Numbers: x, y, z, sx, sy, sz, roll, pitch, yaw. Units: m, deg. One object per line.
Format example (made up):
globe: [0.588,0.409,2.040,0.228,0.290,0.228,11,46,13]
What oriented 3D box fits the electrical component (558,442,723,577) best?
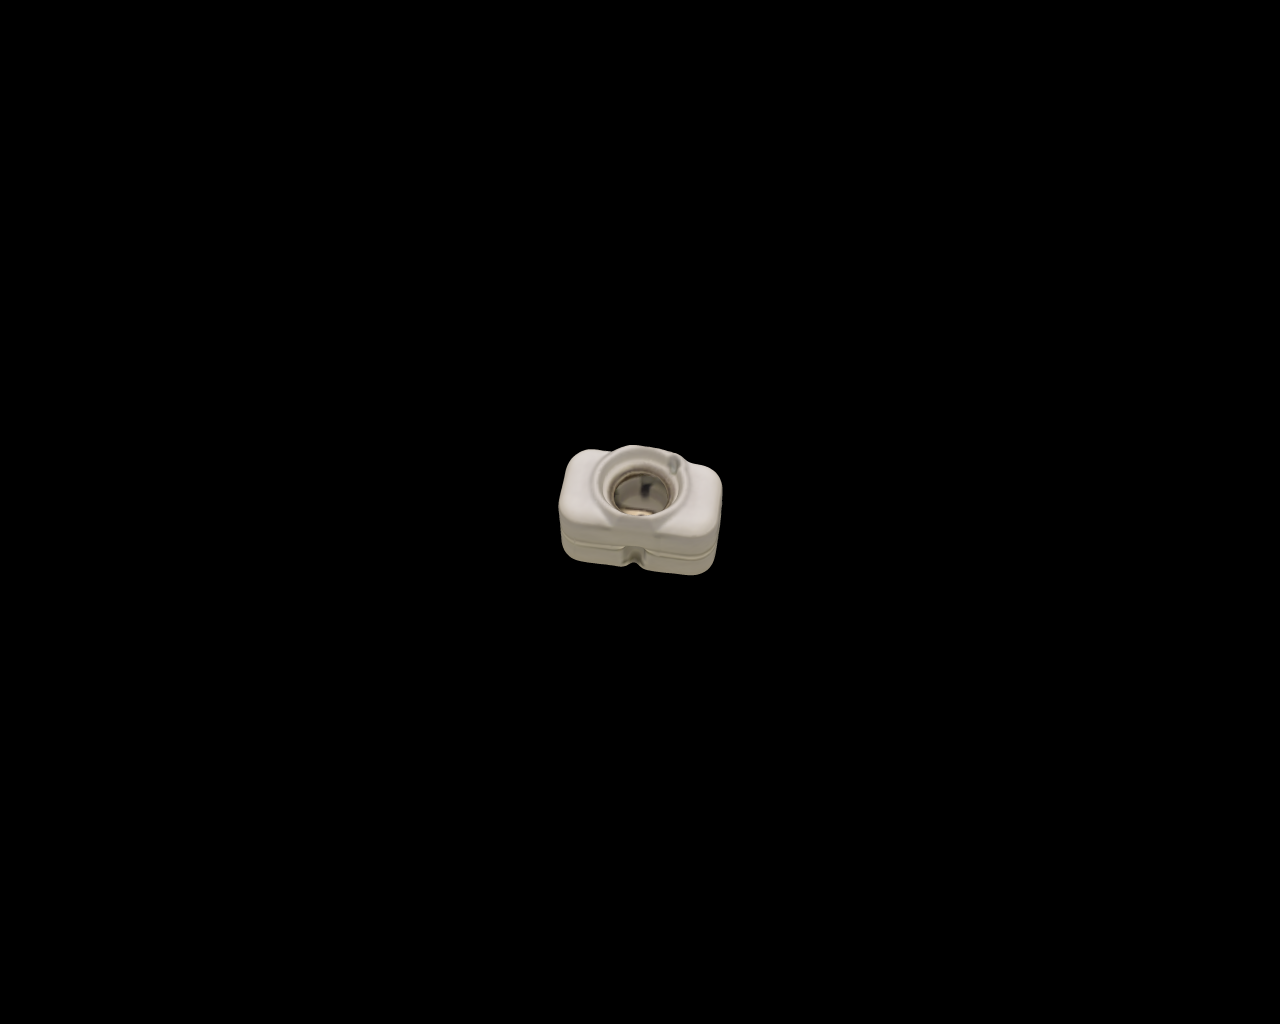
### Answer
electrical component: [0.001,-0.003,0.650,0.095,0.054,0.059,8,-33,5]
